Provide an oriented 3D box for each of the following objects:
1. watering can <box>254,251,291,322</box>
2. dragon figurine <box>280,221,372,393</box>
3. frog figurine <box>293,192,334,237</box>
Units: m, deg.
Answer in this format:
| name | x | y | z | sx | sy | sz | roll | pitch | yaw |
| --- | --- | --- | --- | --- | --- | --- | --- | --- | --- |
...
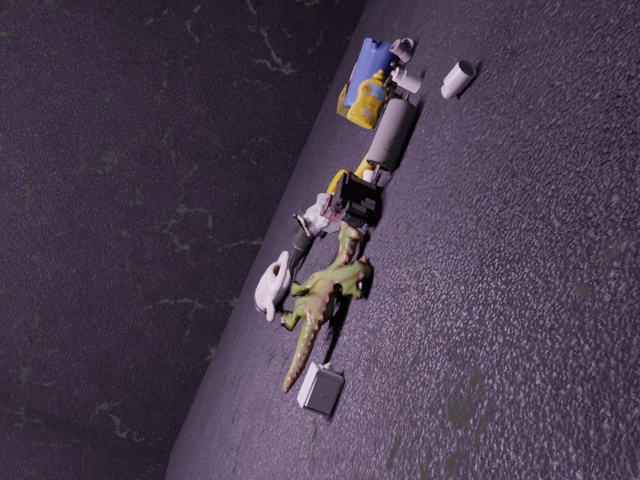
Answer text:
| name | x | y | z | sx | sy | sz | roll | pitch | yaw |
| --- | --- | --- | --- | --- | --- | --- | --- | --- | --- |
| watering can | -0.180 | 0.198 | 1.909 | 0.356 | 0.104 | 0.219 | -77 | 15 | -45 |
| dragon figurine | 0.025 | 0.128 | 1.167 | 0.238 | 0.121 | 0.420 | -43 | 26 | 44 |
| frog figurine | 0.005 | -0.087 | 1.730 | 0.160 | 0.123 | 0.136 | -32 | -3 | -9 |
